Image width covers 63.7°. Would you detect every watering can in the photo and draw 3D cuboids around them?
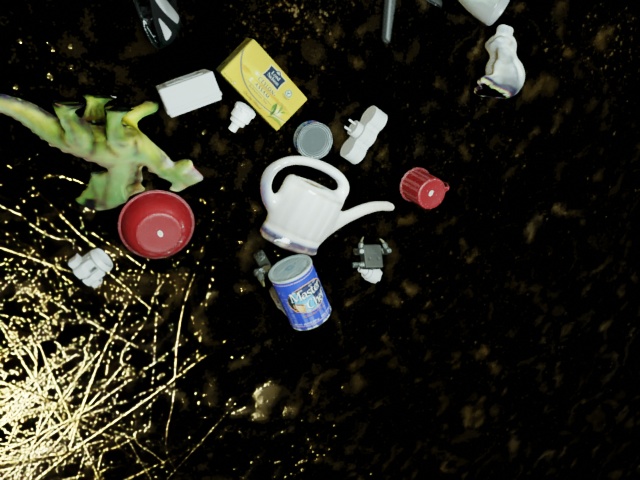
[{"bbox_3d":[0.004,-0.061,1.207,0.345,0.105,0.222,22,102,-28],"label":"watering can"}]

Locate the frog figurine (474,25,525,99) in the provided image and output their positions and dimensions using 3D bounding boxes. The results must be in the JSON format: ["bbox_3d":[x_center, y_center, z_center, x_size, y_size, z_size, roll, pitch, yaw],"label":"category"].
[{"bbox_3d":[0.447,-0.428,1.243,0.136,0.123,0.159,20,95,-61],"label":"frog figurine"}]

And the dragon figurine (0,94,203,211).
[{"bbox_3d":[-0.436,-0.160,1.000,0.410,0.125,0.238,1,119,-13],"label":"dragon figurine"}]
